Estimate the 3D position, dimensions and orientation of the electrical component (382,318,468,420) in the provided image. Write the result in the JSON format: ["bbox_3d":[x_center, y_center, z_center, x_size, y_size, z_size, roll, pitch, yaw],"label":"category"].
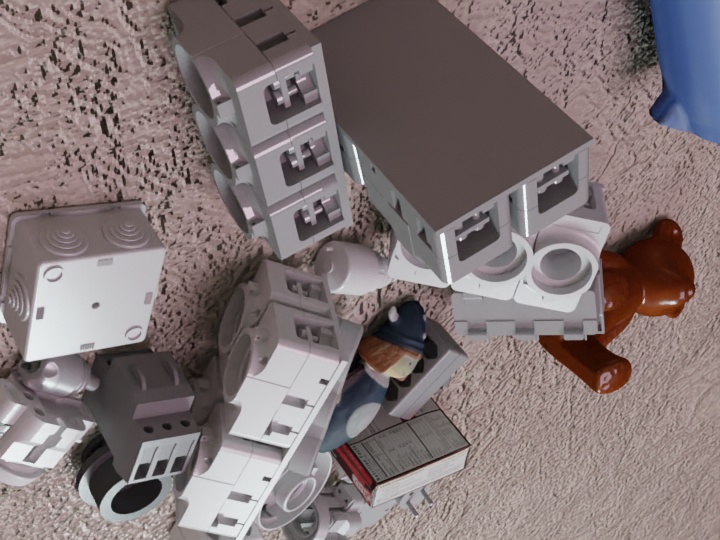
[{"bbox_3d":[0.060,0.094,0.991,0.083,0.047,0.076,-48,146,12],"label":"electrical component"}]

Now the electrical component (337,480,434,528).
[{"bbox_3d":[0.046,0.216,1.089,0.138,0.073,0.052,-40,144,1],"label":"electrical component"}]

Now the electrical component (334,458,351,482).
[{"bbox_3d":[0.011,0.180,1.048,0.078,0.040,0.040,-11,136,-33],"label":"electrical component"}]

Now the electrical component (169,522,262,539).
[{"bbox_3d":[-0.141,0.258,0.994,0.066,0.047,0.076,3,128,-43],"label":"electrical component"}]

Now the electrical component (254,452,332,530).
[{"bbox_3d":[-0.076,0.185,0.978,0.099,0.064,0.099,-36,147,-28],"label":"electrical component"}]

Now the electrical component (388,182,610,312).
[{"bbox_3d":[0.103,-0.028,0.820,0.150,0.061,0.089,11,129,-4],"label":"electrical component"}]

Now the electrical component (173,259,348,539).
[{"bbox_3d":[-0.085,0.096,0.804,0.060,0.105,0.186,18,119,-22],"label":"electrical component"}]

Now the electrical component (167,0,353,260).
[{"bbox_3d":[-0.061,-0.088,0.649,0.062,0.089,0.150,-29,143,-14],"label":"electrical component"}]

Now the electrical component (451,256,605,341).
[{"bbox_3d":[0.142,0.025,0.912,0.063,0.121,0.078,-58,142,-60],"label":"electrical component"}]

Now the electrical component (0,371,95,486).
[{"bbox_3d":[-0.232,0.111,0.745,0.057,0.058,0.078,-49,143,9],"label":"electrical component"}]

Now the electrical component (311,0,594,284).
[{"bbox_3d":[0.042,-0.087,0.658,0.105,0.186,0.060,-31,144,-12],"label":"electrical component"}]

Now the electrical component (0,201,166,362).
[{"bbox_3d":[-0.177,0.008,0.688,0.100,0.048,0.099,-9,135,-35],"label":"electrical component"}]

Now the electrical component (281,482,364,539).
[{"bbox_3d":[-0.041,0.245,1.059,0.057,0.058,0.078,14,120,-51],"label":"electrical component"}]

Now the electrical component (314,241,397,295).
[{"bbox_3d":[0.000,0.000,0.842,0.078,0.040,0.040,7,125,-45],"label":"electrical component"}]

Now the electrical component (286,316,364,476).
[{"bbox_3d":[-0.054,0.096,0.883,0.052,0.074,0.138,-62,172,-74],"label":"electrical component"}]

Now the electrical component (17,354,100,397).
[{"bbox_3d":[-0.205,0.071,0.745,0.035,0.035,0.061,-45,146,8],"label":"electrical component"}]
